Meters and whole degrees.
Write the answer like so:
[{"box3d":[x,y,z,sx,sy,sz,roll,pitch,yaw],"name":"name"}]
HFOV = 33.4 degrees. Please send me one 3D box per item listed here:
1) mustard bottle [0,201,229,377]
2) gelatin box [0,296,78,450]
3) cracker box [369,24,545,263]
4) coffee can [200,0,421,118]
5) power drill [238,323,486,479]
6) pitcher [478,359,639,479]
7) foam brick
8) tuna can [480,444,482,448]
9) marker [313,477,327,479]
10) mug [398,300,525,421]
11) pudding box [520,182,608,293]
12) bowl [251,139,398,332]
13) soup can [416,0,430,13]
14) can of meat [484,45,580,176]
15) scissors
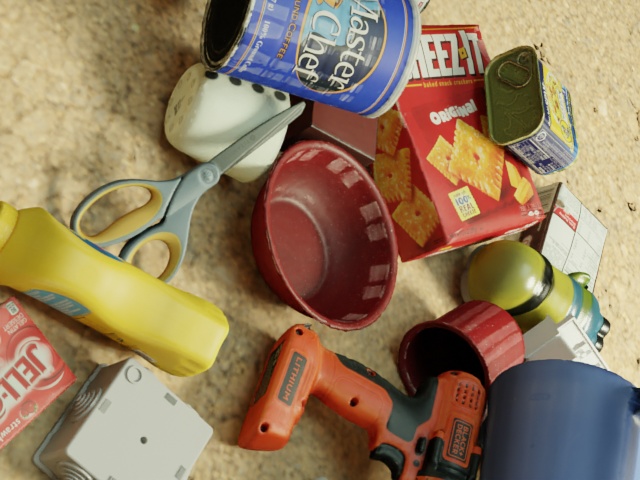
[{"box3d":[-0.160,0.028,0.719,0.191,0.096,0.058,32,77,-28],"name":"mustard bottle"},{"box3d":[-0.213,0.091,0.694,0.073,0.030,0.089,56,48,-11],"name":"gelatin box"},{"box3d":[0.118,-0.099,1.028,0.163,0.072,0.214,-12,82,-44],"name":"cracker box"},{"box3d":[-0.008,-0.160,0.820,0.140,0.103,0.103,13,66,-25],"name":"coffee can"},{"box3d":[0.035,0.161,0.831,0.187,0.057,0.184,26,55,-11],"name":"power drill"},{"box3d":[0.185,0.218,0.803,0.145,0.149,0.242,15,51,3],"name":"pitcher"},{"box3d":[0.006,-0.098,0.943,0.078,0.053,0.051,24,60,-32],"name":"foam brick"},{"box3d":[0.190,0.185,0.976,0.085,0.086,0.034,-3,74,-42],"name":"tuna can"},{"box3d":[-0.040,0.206,0.812,0.120,0.020,0.020,-10,81,-43],"name":"marker"},{"box3d":[0.132,0.115,0.956,0.081,0.093,0.117,-25,108,-48],"name":"mug"},{"box3d":[0.258,0.007,1.136,0.090,0.039,0.113,41,53,-23],"name":"pudding box"},{"box3d":[-0.006,0.001,0.886,0.161,0.055,0.162,20,61,-43],"name":"bowl"},{"box3d":[0.054,-0.257,1.034,0.102,0.069,0.068,9,68,-39],"name":"soup can"},{"box3d":[0.206,-0.122,1.029,0.083,0.058,0.102,30,50,-45],"name":"can of meat"},{"box3d":[-0.087,-0.028,0.806,0.201,0.016,0.096,-22,104,-17],"name":"scissors"}]
